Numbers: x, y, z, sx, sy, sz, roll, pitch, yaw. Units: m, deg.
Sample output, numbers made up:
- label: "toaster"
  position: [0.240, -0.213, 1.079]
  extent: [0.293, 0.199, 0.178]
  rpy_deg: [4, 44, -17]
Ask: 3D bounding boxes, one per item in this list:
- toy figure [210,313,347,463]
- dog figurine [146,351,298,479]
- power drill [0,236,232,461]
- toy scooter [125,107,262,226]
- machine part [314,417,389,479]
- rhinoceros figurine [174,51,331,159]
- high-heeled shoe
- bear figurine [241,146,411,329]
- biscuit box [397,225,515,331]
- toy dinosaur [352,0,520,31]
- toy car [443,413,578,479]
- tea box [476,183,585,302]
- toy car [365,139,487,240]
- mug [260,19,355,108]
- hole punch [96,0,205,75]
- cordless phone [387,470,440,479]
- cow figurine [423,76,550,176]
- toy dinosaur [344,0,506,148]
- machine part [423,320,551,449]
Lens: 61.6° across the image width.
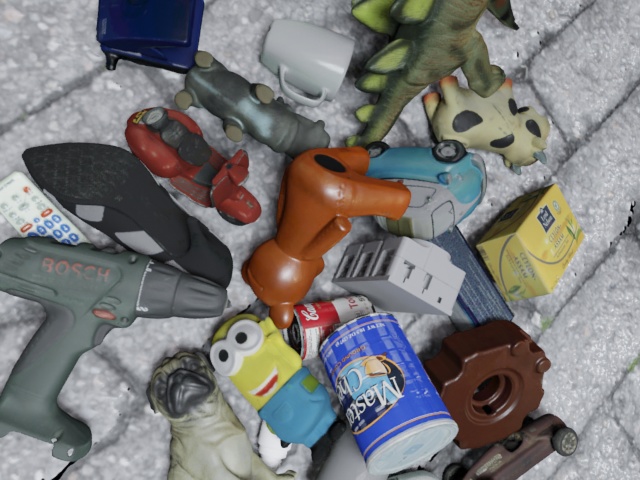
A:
- label: "toy figure"
  position: [-0.051, 0.162, 0.605]
  extent: [0.180, 0.089, 0.082]
  rpy_deg: [44, 66, 5]
- label: "dog figurine"
  position: [-0.145, 0.239, 0.590]
  extent: [0.172, 0.121, 0.191]
  rpy_deg: [-43, 76, -4]
- label: "power drill"
  position: [-0.229, 0.107, 0.539]
  extent: [0.232, 0.086, 0.207]
  rpy_deg: [22, 93, -9]
- label: "toy scooter"
  position: [-0.133, -0.085, 0.591]
  extent: [0.184, 0.135, 0.075]
  rpy_deg: [39, 74, -12]
- label: "machine part"
  position: [0.058, 0.242, 0.650]
  extent: [0.079, 0.079, 0.243]
  rpy_deg: [37, 65, -14]
- label: "rhinoceros figurine"
  position: [-0.078, -0.147, 0.633]
  extent: [0.190, 0.112, 0.073]
  rpy_deg: [30, 98, 1]
- label: "high-heeled shoe"
  position: [-0.210, -0.020, 0.608]
  extent: [0.249, 0.145, 0.086]
  rpy_deg: [25, 60, 12]
- label: "bear figurine"
  position: [-0.005, -0.002, 0.615]
  extent: [0.132, 0.120, 0.195]
  rpy_deg: [-4, 127, -36]
- label: "biscuit box"
  position: [0.181, 0.042, 0.739]
  extent: [0.063, 0.059, 0.202]
  rpy_deg: [-37, 99, -19]
- label: "toy dinosaur"
  position: [0.149, -0.359, 0.696]
  extent: [0.405, 0.192, 0.131]
  rpy_deg: [-2, 87, -20]
- label: "toy car"
  position: [0.254, 0.294, 0.727]
  extent: [0.202, 0.089, 0.053]
  rpy_deg: [-23, 96, -20]
- label: "tea box"
  position: [0.300, 0.001, 0.755]
  extent: [0.169, 0.068, 0.098]
  rpy_deg: [-39, 100, -41]
- label: "toy car"
  position: [0.113, -0.054, 0.645]
  extent: [0.162, 0.109, 0.103]
  rpy_deg: [8, 55, 18]
- label: "mug"
  position: [-0.023, -0.222, 0.679]
  extent: [0.107, 0.081, 0.109]
  rpy_deg: [21, 73, -8]
- label: "hole punch"
  position: [-0.192, -0.263, 0.613]
  extent: [0.116, 0.092, 0.142]
  rpy_deg: [7, 86, -16]
- label: "cordless phone"
  position: [0.119, 0.350, 0.619]
  extent: [0.146, 0.184, 0.088]
  rpy_deg: [-6, 91, -22]
- label: "cow figurine"
  position: [0.251, -0.161, 0.773]
  extent: [0.195, 0.085, 0.127]
  rpy_deg: [-3, 80, -23]
- label: "toy dinosaur"
  position: [0.136, -0.249, 0.634]
  extent: [0.198, 0.105, 0.471]
  rpy_deg: [8, 120, -35]
- label: "machine part"
  position: [0.215, 0.192, 0.704]
  extent: [0.179, 0.056, 0.179]
  rpy_deg: [-8, 115, -17]
